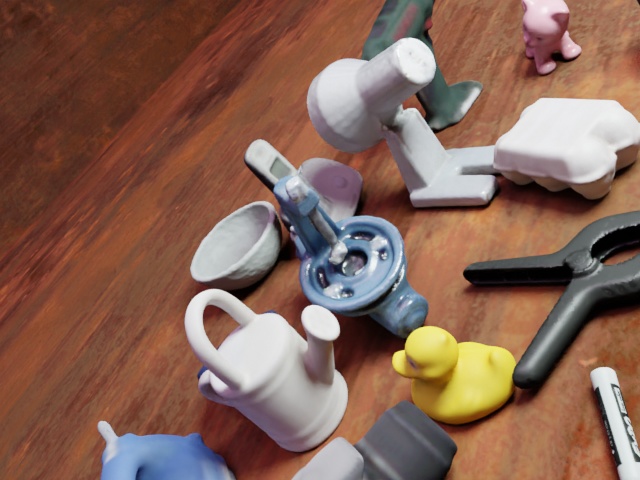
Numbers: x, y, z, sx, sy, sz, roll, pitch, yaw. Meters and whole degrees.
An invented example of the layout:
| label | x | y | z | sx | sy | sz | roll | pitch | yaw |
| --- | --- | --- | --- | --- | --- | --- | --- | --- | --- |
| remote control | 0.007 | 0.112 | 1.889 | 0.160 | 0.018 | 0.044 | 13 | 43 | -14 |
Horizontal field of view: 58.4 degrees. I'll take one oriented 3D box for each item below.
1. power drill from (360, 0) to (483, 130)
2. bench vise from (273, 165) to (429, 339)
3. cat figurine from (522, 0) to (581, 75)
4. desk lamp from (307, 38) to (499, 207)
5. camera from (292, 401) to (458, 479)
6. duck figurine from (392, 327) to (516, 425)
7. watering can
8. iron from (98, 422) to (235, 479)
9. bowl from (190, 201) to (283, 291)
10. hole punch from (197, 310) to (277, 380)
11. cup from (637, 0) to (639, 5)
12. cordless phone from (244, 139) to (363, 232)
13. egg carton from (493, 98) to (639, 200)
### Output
| label | x | y | z | sx | sy | sz | roll | pitch | yaw |
| --- | --- | --- | --- | --- | --- | --- | --- | --- | --- |
| power drill | 0.158 | -0.283 | 0.860 | 0.075 | 0.209 | 0.230 | 7 | 54 | 52 |
| bench vise | 0.000 | 0.011 | 0.636 | 0.206 | 0.220 | 0.122 | 2 | 50 | 50 |
| cat figurine | 0.313 | -0.305 | 0.805 | 0.067 | 0.118 | 0.127 | -28 | 32 | 20 |
| desk lamp | 0.109 | -0.150 | 0.733 | 0.202 | 0.214 | 0.118 | 2 | 50 | 49 |
| camera | 0.050 | 0.199 | 0.449 | 0.137 | 0.101 | 0.142 | -47 | 31 | -11 |
| duck figurine | 0.114 | 0.110 | 0.510 | 0.104 | 0.086 | 0.077 | -20 | 36 | 31 |
| watering can | -0.057 | 0.119 | 0.582 | 0.173 | 0.194 | 0.100 | -38 | 30 | 5 |
| iron | -0.149 | 0.275 | 0.532 | 0.118 | 0.142 | 0.257 | -42 | 30 | -3 |
| bowl | -0.117 | 0.022 | 0.900 | 0.167 | 0.075 | 0.167 | -28 | 32 | 20 |
| hole punch | -0.091 | 0.137 | 0.701 | 0.108 | 0.091 | 0.101 | -37 | 30 | 6 |
| cup | 0.432 | -0.274 | 0.653 | 0.117 | 0.095 | 0.091 | -30 | 32 | 18 |
| cordless phone | -0.025 | -0.094 | 0.837 | 0.094 | 0.185 | 0.147 | -17 | 37 | 34 |
| egg carton | 0.270 | -0.103 | 0.635 | 0.107 | 0.070 | 0.149 | -47 | 31 | -12 |
